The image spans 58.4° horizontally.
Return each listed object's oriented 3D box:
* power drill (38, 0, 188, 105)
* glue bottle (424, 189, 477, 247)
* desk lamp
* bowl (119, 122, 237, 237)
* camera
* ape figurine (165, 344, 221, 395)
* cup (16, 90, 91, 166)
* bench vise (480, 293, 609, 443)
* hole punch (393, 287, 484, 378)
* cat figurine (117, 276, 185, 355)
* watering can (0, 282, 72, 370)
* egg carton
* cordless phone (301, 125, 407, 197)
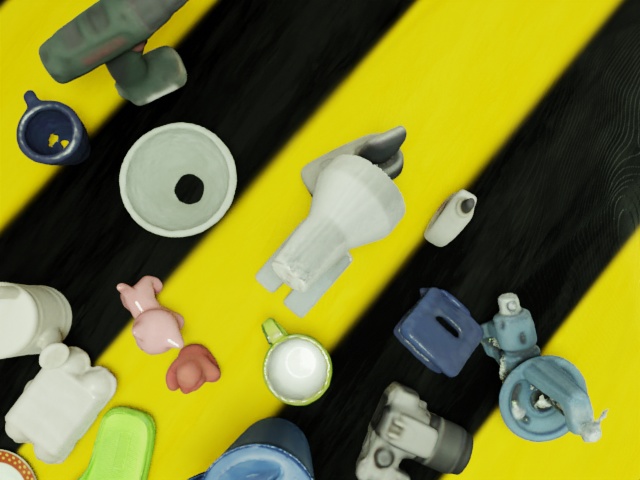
[{"bbox_3d":[-0.257,-0.273,0.799,0.229,0.208,0.075,-28,84,-4],"label":"power drill"},{"bbox_3d":[0.188,-0.037,0.796,0.037,0.173,0.078,29,83,3],"label":"glue bottle"},{"bbox_3d":[0.007,0.003,0.767,0.118,0.213,0.203,40,84,4],"label":"desk lamp"},{"bbox_3d":[-0.201,-0.082,0.844,0.167,0.074,0.167,0,83,-1],"label":"bowl"},{"bbox_3d":[0.134,0.288,0.791,0.137,0.101,0.143,24,83,2],"label":"camera"},{"bbox_3d":[-0.180,0.186,0.802,0.078,0.092,0.076,8,83,0],"label":"ape figurine"},{"bbox_3d":[-0.385,-0.156,0.840,0.092,0.095,0.118,-32,84,-4],"label":"cup"},{"bbox_3d":[0.275,0.179,0.747,0.121,0.219,0.207,-35,85,-5],"label":"bench vise"},{"bbox_3d":[0.170,0.127,0.816,0.108,0.091,0.101,42,84,4],"label":"hole punch"},{"bbox_3d":[-0.239,0.109,0.798,0.067,0.117,0.128,-37,85,-5],"label":"cat figurine"},{"bbox_3d":[-0.409,0.108,0.757,0.173,0.194,0.101,10,83,1],"label":"watering can"},{"bbox_3d":[-0.363,0.231,0.805,0.107,0.069,0.150,35,84,3],"label":"egg carton"},{"bbox_3d":[0.048,-0.110,0.796,0.147,0.185,0.094,-29,84,-4],"label":"cordless phone"}]
